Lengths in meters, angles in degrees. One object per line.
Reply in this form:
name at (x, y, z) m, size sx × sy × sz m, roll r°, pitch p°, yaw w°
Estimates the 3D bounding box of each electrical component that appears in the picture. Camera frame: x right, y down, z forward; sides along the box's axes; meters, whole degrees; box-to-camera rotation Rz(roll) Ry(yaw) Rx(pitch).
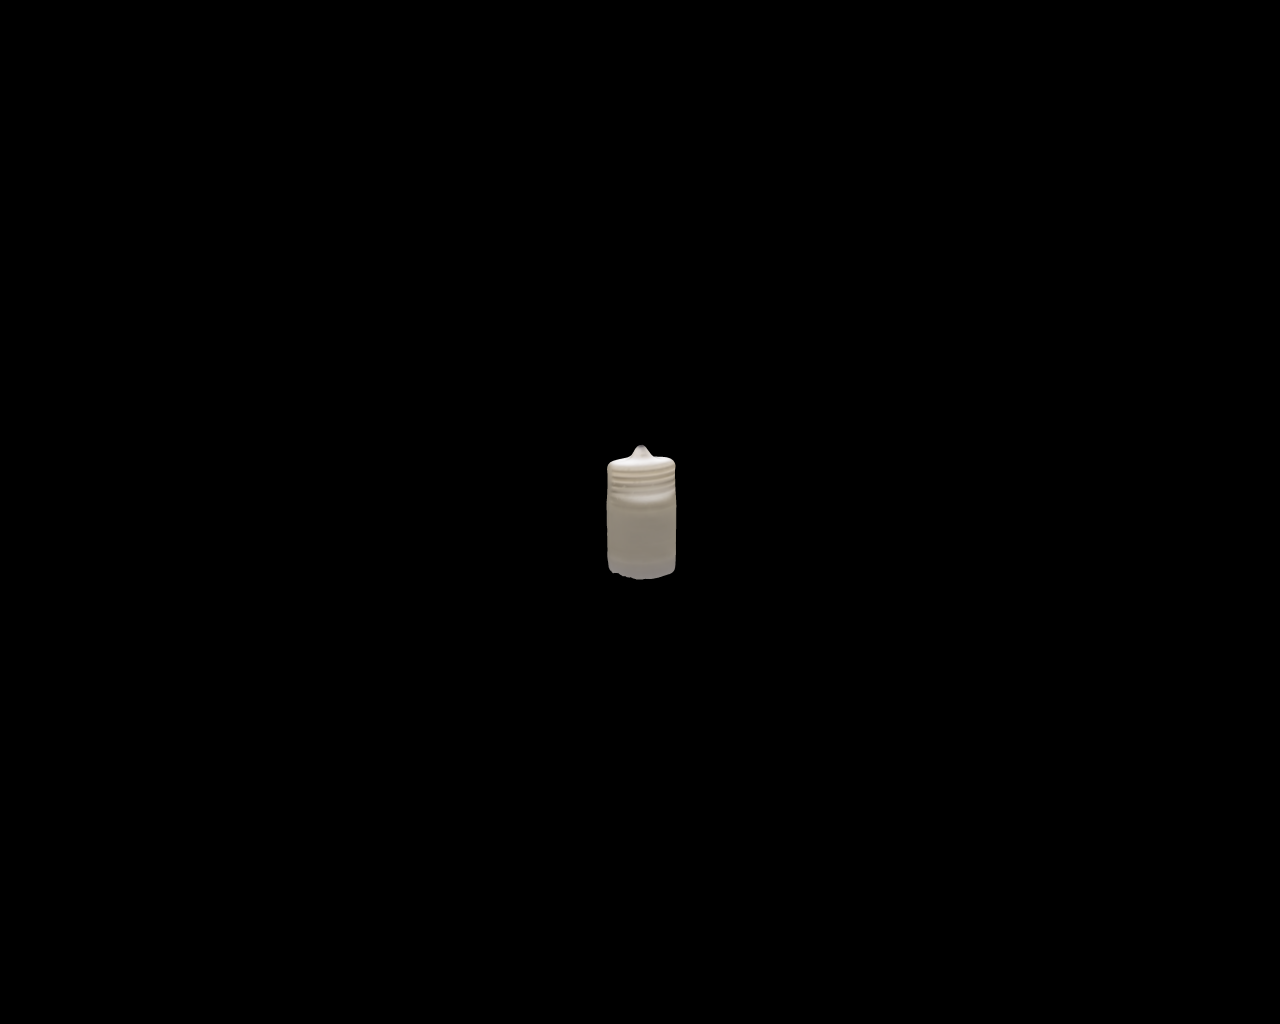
electrical component at (0.001, -0.003, 0.650) m, size 0.043 × 0.080 × 0.043 m, roll 0°, pitch 16°, yaw 0°
